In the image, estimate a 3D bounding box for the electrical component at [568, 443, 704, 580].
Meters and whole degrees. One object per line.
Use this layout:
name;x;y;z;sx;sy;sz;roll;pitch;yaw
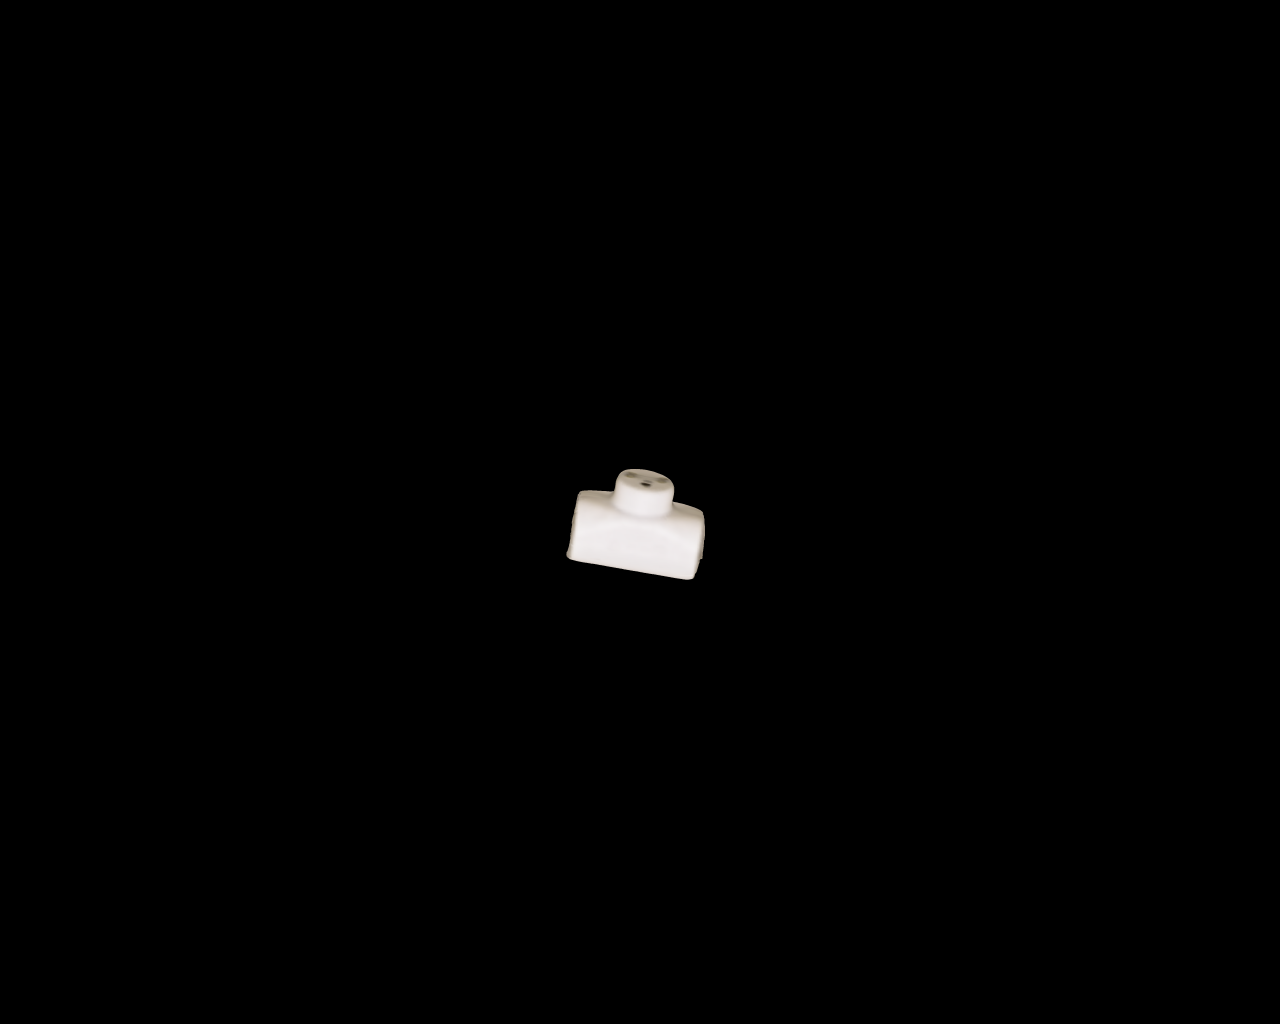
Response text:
electrical component;0.001;-0.003;0.650;0.077;0.079;0.044;10;20;-3
